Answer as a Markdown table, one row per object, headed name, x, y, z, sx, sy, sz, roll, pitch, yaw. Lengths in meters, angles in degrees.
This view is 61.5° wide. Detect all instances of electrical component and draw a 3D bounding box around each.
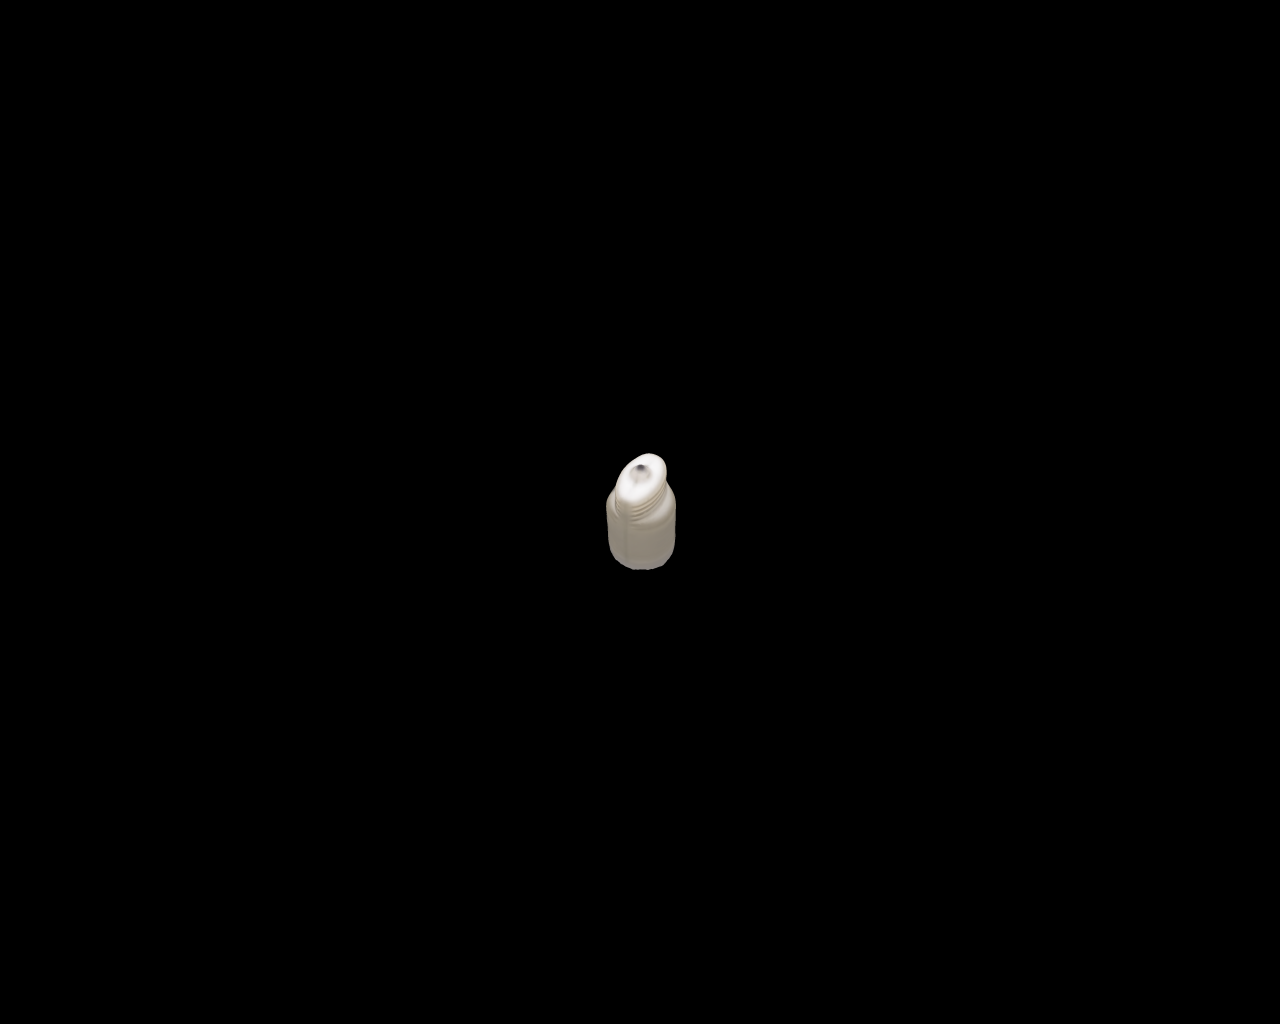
| name | x | y | z | sx | sy | sz | roll | pitch | yaw |
| --- | --- | --- | --- | --- | --- | --- | --- | --- | --- |
| electrical component | 0.001 | -0.003 | 0.650 | 0.043 | 0.043 | 0.080 | 0 | -37 | 0 |
